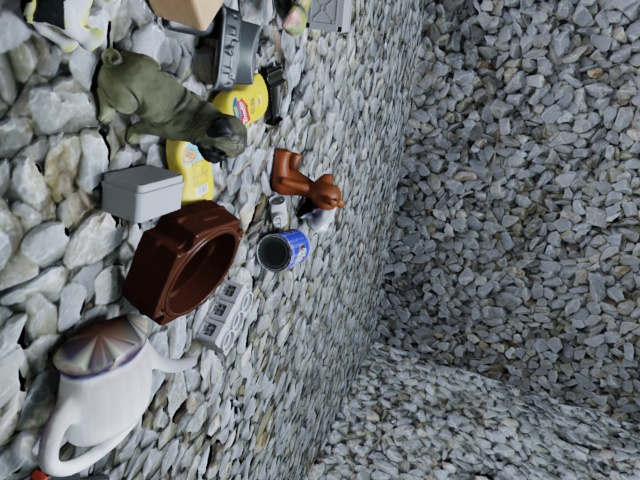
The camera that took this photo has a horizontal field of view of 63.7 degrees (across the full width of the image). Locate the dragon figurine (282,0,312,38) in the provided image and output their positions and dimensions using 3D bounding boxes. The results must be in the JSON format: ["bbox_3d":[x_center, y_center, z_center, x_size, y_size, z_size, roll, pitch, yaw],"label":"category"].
[{"bbox_3d":[-0.040,-0.585,1.122,0.237,0.122,0.421,119,-19,-46],"label":"dragon figurine"}]

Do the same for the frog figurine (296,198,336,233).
[{"bbox_3d":[0.005,-0.081,1.616,0.157,0.122,0.140,50,37,-55],"label":"frog figurine"}]

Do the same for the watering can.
[{"bbox_3d":[-0.318,0.220,0.854,0.353,0.104,0.220,-41,142,-59],"label":"watering can"}]
